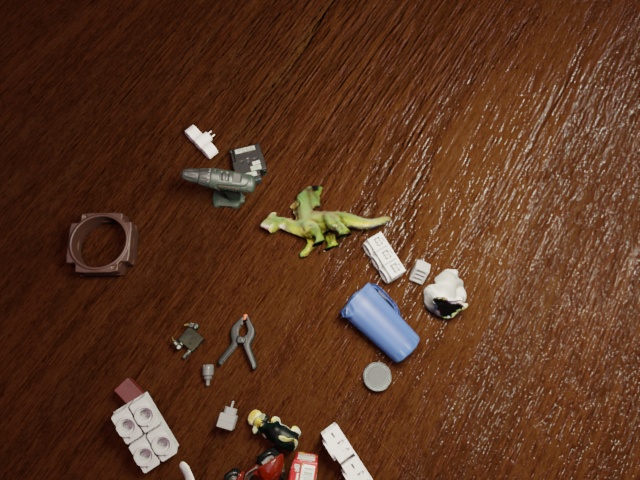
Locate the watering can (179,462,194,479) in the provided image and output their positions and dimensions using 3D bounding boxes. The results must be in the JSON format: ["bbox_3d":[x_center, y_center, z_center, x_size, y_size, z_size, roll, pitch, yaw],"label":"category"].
[{"bbox_3d":[-0.313,0.785,1.392,0.346,0.103,0.227,45,74,-6],"label":"watering can"}]

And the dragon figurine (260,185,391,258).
[{"bbox_3d":[0.005,-0.087,1.724,0.412,0.120,0.247,-19,66,-10],"label":"dragon figurine"}]

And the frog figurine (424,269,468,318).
[{"bbox_3d":[0.403,0.168,1.668,0.137,0.120,0.163,-1,36,5],"label":"frog figurine"}]
